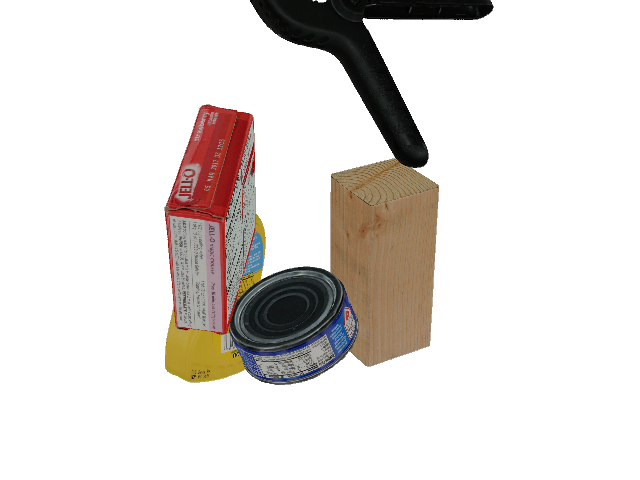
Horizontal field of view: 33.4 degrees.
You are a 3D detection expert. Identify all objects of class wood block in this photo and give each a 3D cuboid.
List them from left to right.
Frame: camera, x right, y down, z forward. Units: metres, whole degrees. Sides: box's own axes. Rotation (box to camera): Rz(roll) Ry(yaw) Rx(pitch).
[{"bbox_3d":[0.069,0.025,1.204,0.090,0.206,0.090,-15,32,-25],"label":"wood block"}]

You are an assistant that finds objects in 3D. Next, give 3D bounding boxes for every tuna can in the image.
[{"bbox_3d":[-0.019,0.057,0.733,0.086,0.033,0.086,-15,35,10],"label":"tuna can"}]

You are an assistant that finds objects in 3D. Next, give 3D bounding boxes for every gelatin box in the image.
[{"bbox_3d":[-0.053,-0.009,0.525,0.030,0.073,0.089,8,-42,4],"label":"gelatin box"}]

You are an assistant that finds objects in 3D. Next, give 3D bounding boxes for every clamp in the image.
[{"bbox_3d":[0.019,-0.155,0.762,0.209,0.164,0.036,25,-28,-15],"label":"clamp"}]

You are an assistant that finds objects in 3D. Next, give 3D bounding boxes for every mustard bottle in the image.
[{"bbox_3d":[-0.091,0.025,0.951,0.058,0.192,0.096,19,21,38],"label":"mustard bottle"}]
